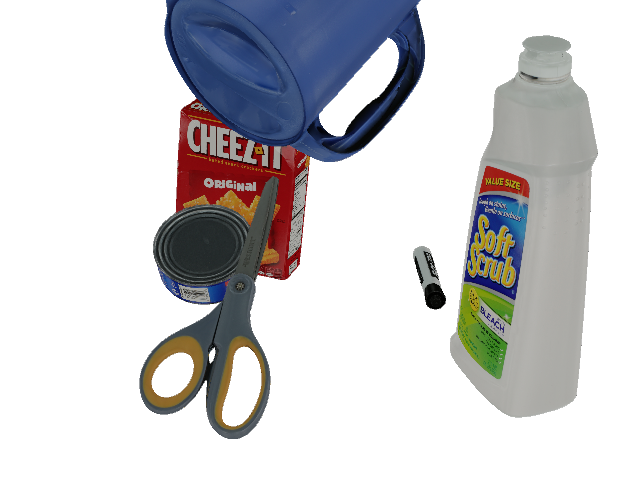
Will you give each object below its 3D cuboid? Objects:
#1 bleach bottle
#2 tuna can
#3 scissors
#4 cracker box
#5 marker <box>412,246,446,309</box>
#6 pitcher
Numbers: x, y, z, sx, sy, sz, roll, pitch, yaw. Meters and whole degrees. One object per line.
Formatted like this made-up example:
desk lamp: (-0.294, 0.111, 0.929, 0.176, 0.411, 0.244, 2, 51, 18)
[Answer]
bleach bottle: (0.133, -0.011, 0.694, 0.068, 0.251, 0.103, -12, 32, -17)
tuna can: (-0.099, 0.012, 0.916, 0.086, 0.086, 0.034, 0, -36, 3)
scissors: (-0.074, 0.042, 0.736, 0.096, 0.202, 0.016, -5, -32, 3)
cracker box: (-0.104, -0.066, 1.407, 0.164, 0.214, 0.072, 13, 26, 14)
marker: (0.103, 0.035, 1.019, 0.020, 0.020, 0.121, 0, 21, -1)
pitcher: (0.013, -0.185, 0.817, 0.145, 0.149, 0.242, 26, 58, 31)
